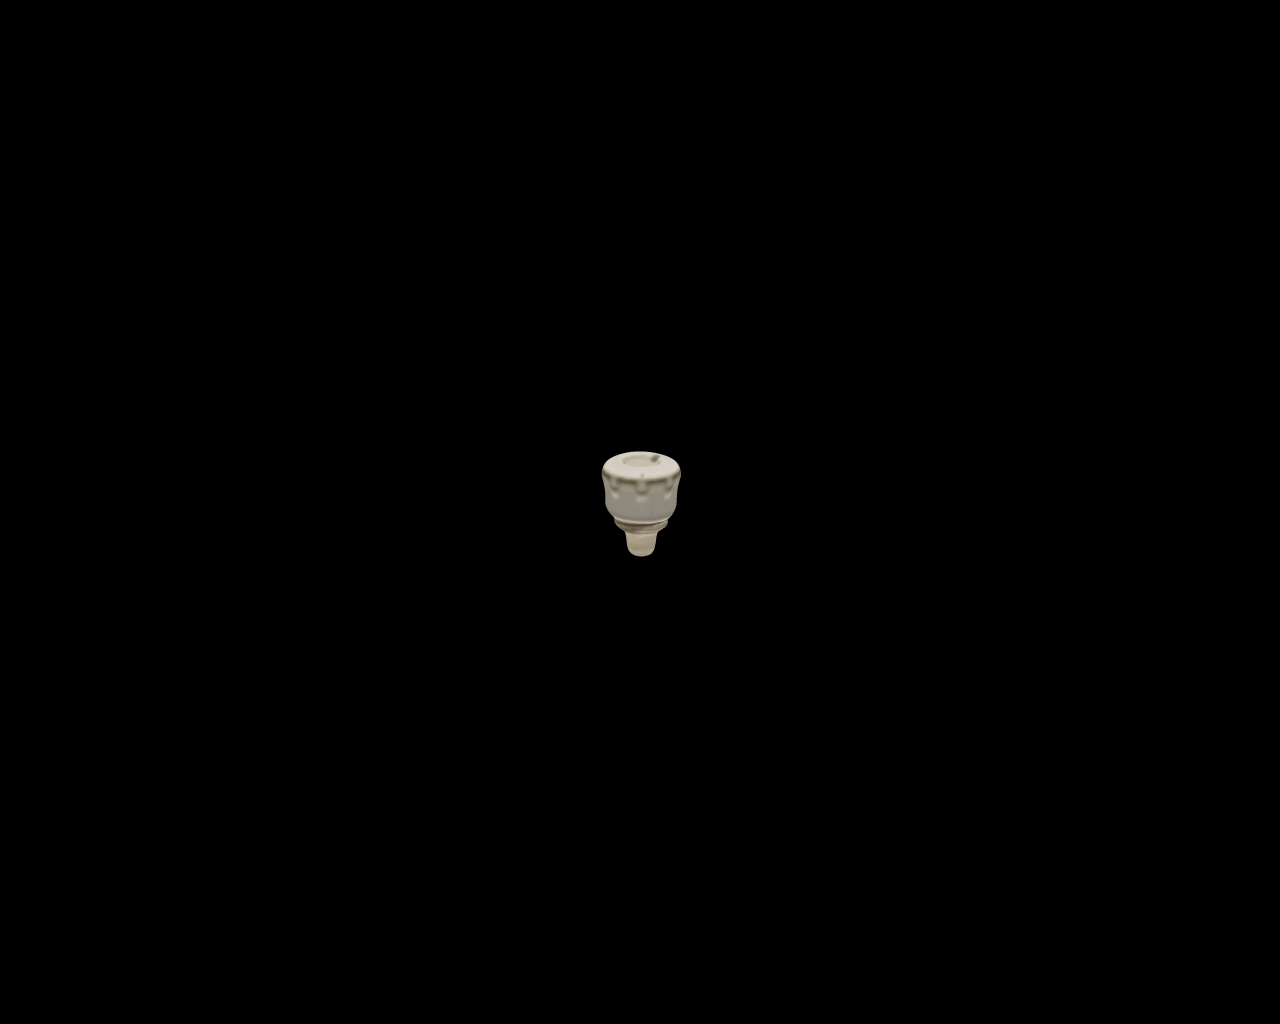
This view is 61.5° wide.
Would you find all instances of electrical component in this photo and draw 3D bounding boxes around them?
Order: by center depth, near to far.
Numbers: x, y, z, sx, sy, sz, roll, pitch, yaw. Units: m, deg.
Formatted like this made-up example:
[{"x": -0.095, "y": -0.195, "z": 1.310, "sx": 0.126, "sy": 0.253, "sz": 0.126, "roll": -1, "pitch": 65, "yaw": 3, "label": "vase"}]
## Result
[{"x": 0.001, "y": -0.003, "z": 0.650, "sx": 0.048, "sy": 0.062, "sz": 0.048, "roll": 0, "pitch": 20, "yaw": 0, "label": "electrical component"}]
